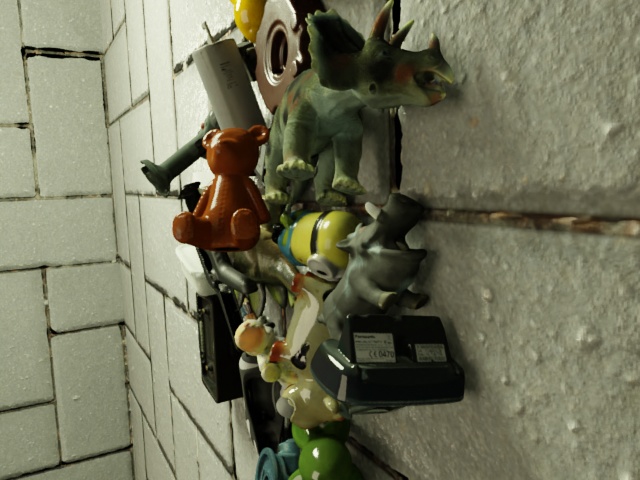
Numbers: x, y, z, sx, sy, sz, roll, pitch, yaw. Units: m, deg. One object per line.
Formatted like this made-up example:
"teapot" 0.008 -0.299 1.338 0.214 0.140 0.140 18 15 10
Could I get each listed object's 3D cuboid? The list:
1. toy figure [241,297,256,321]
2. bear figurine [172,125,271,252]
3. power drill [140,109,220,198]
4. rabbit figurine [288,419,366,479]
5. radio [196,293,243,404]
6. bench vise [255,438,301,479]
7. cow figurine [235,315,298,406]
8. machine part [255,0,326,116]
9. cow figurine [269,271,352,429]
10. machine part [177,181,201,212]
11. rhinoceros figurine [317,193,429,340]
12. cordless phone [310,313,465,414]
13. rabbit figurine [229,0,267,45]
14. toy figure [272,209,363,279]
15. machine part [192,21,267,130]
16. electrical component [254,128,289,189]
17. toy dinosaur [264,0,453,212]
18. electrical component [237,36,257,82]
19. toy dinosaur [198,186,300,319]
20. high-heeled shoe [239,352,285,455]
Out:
"toy figure" -0.135 0.157 1.019 0.155 0.058 0.064 40 158 51
"bear figurine" -0.130 -0.084 0.766 0.132 0.120 0.195 53 -141 -79
"power drill" -0.238 -0.179 1.014 0.086 0.207 0.232 44 161 -10
"rabbit figurine" 0.015 0.305 0.705 0.159 0.121 0.170 -93 3 -46
"radio" -0.213 0.216 1.154 0.131 0.073 0.229 17 109 60
"bench vise" -0.090 0.414 0.806 0.129 0.240 0.223 133 141 -59
"cow figurine" -0.069 0.168 0.806 0.167 0.068 0.098 51 172 -26
"machine part" -0.042 -0.264 0.768 0.179 0.056 0.179 19 111 61
"cow figurine" 0.004 0.149 0.699 0.127 0.085 0.194 16 89 18
"machine part" -0.244 -0.062 1.094 0.138 0.039 0.084 73 -154 -54
"rhinoceros figurine" 0.062 0.038 0.599 0.112 0.073 0.190 54 130 39
"cordless phone" 0.049 0.154 0.576 0.184 0.146 0.089 125 143 -52
"rabbit figurine" -0.111 -0.390 0.819 0.163 0.122 0.173 -129 26 -50
"toy figure" -0.005 -0.003 0.720 0.180 0.082 0.089 26 120 61
"machine part" -0.146 -0.239 0.892 0.079 0.079 0.243 12 125 61
"electrical component" -0.072 -0.148 0.853 0.075 0.048 0.119 56 142 41
"toy dinosaur" -0.003 -0.144 0.664 0.405 0.131 0.192 171 109 -71
"electrical component" -0.117 -0.313 0.916 0.102 0.045 0.078 25 145 61
"toy dinosaur" -0.110 0.022 0.909 0.472 0.105 0.198 33 131 55
"high-heeled shoe" -0.094 0.277 0.910 0.248 0.086 0.145 91 176 -49
